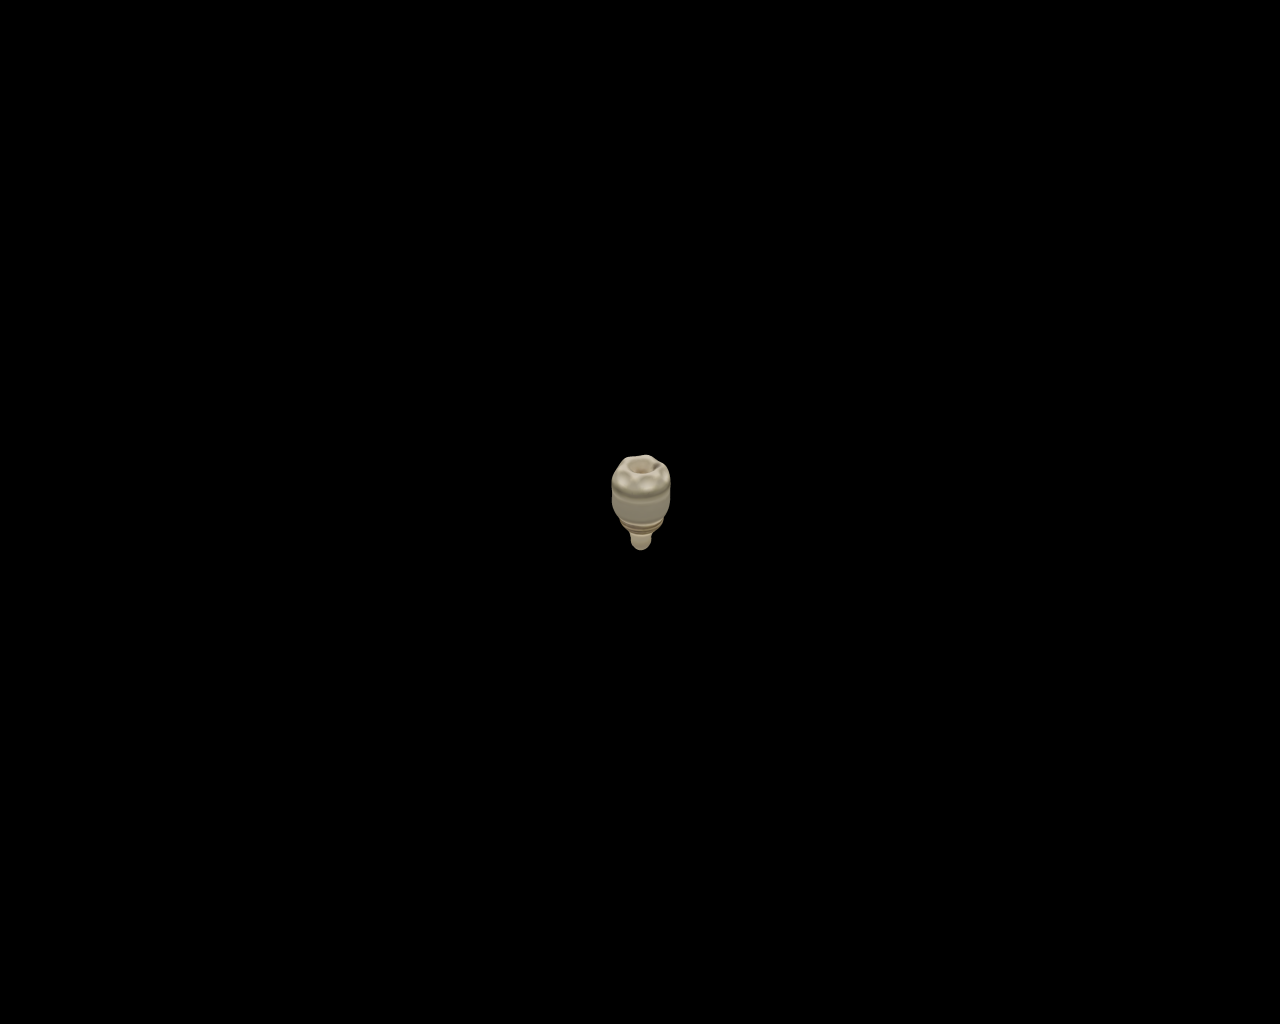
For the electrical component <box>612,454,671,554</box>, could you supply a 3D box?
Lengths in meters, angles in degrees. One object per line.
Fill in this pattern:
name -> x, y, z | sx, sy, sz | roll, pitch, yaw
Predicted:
electrical component -> 0.001, -0.003, 0.650 | 0.035, 0.061, 0.035 | 0, 34, 0
